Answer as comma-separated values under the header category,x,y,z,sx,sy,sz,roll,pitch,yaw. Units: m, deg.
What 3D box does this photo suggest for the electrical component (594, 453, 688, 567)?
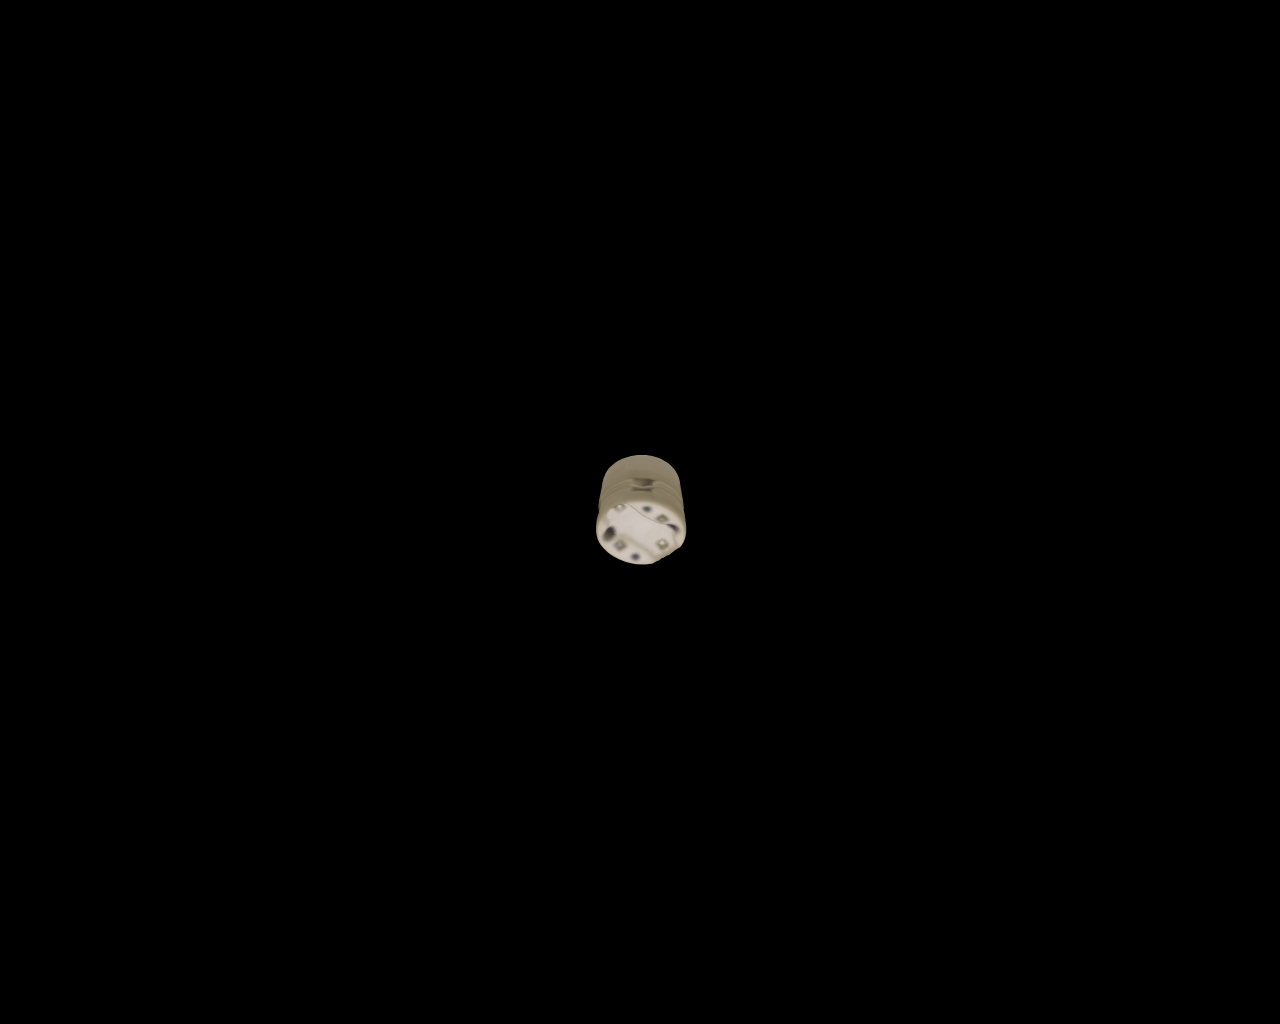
category,x,y,z,sx,sy,sz,roll,pitch,yaw
electrical component,0.001,-0.003,0.650,0.055,0.055,0.047,0,42,0
